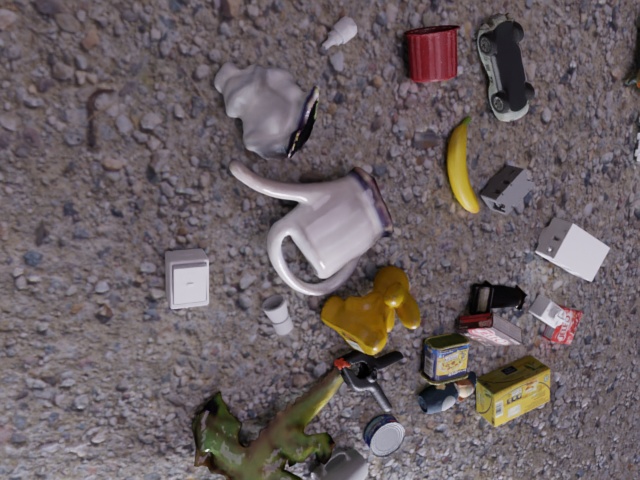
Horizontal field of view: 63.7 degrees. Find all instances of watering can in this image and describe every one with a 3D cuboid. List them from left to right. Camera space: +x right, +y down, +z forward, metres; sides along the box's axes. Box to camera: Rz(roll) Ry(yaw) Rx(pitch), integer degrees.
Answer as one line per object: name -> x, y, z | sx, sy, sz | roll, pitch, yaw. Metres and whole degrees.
watering can -> 0.003, -0.043, 0.851 | 0.225, 0.106, 0.340 | -35, 134, -10

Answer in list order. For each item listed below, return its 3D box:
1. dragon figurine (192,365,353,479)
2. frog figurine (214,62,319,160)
dragon figurine -> -0.113, 0.363, 0.945 | 0.241, 0.122, 0.415 | 31, 74, -22
frog figurine -> -0.089, -0.203, 0.800 | 0.160, 0.124, 0.136 | 24, 107, 8
